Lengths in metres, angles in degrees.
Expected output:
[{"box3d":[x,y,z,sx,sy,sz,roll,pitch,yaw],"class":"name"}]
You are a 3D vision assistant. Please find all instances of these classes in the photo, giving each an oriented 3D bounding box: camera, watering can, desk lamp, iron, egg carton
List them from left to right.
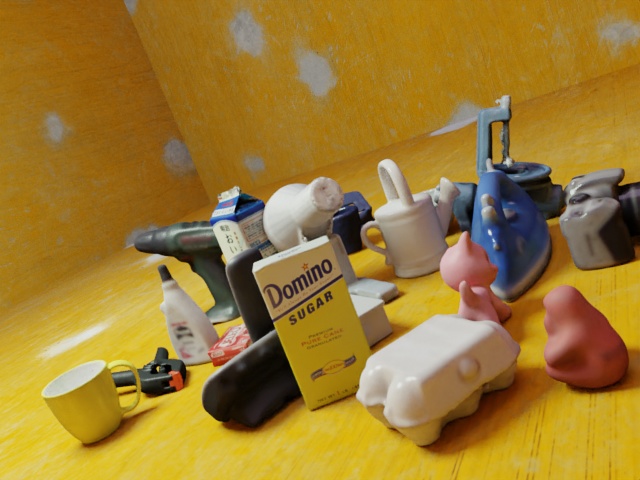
[{"box3d":[0.009,0.003,0.930,0.118,0.214,0.202,-27,14,-24],"class":"desk lamp"},{"box3d":[0.148,-0.046,0.954,0.173,0.194,0.100,-27,14,-25],"class":"watering can"},{"box3d":[0.114,0.129,0.552,0.150,0.069,0.107,-27,14,-25],"class":"egg carton"},{"box3d":[0.255,-0.028,0.817,0.118,0.141,0.259,-16,13,23],"class":"iron"},{"box3d":[0.391,-0.041,0.741,0.136,0.101,0.143,-13,15,34],"class":"camera"}]

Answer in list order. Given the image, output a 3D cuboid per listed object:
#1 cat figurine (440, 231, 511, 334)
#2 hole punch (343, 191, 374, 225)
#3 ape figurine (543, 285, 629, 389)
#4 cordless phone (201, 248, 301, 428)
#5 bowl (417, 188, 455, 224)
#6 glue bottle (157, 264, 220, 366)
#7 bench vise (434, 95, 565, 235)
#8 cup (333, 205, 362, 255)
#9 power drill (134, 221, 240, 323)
[{"box3d":[0.175,0.051,0.670,0.067,0.118,0.128,-17,13,21],"class":"cat figurine"},{"box3d":[0.074,-0.067,1.413,0.109,0.091,0.101,-23,12,-8],"class":"hole punch"},{"box3d":[0.227,0.082,0.510,0.078,0.092,0.076,-26,13,-18],"class":"ape figurine"},{"box3d":[-0.094,0.114,0.691,0.148,0.185,0.093,-32,16,-39],"class":"cordless phone"},{"box3d":[0.204,-0.044,1.133,0.167,0.075,0.167,-20,12,5],"class":"bowl"},{"box3d":[-0.221,0.118,0.919,0.078,0.173,0.037,-16,14,24],"class":"glue bottle"},{"box3d":[0.287,-0.119,0.972,0.207,0.220,0.121,-19,13,11],"class":"bench vise"},{"box3d":[0.051,-0.019,1.237,0.091,0.095,0.117,-21,12,2],"class":"cup"},{"box3d":[-0.230,0.058,1.108,0.229,0.208,0.076,-17,13,18],"class":"power drill"}]
